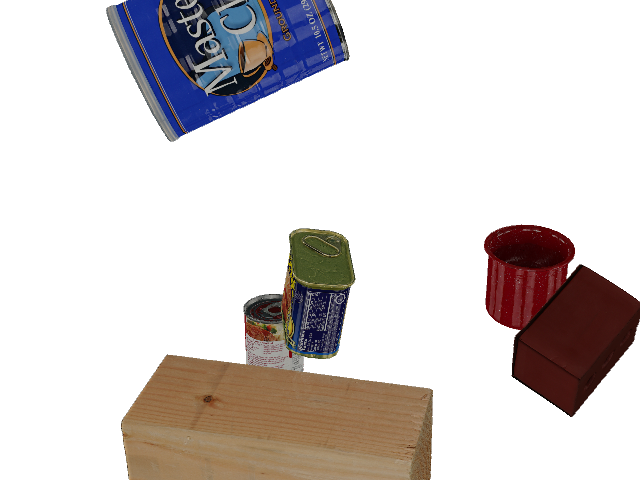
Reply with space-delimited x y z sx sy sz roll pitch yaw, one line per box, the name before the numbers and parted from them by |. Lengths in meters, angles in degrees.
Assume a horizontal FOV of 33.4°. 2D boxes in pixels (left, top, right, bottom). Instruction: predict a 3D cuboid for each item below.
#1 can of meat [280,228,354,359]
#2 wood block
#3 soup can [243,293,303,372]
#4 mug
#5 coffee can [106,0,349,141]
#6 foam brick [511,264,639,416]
can of meat | -0.005 0.050 1.005 0.057 0.084 0.102 5 29 -8
wood block | -0.028 0.154 0.776 0.206 0.090 0.090 6 30 14
soup can | -0.053 0.122 1.234 0.068 0.102 0.068 0 25 0
mug | 0.215 0.035 1.133 0.093 0.081 0.117 -6 31 -7
coffee can | -0.064 -0.145 0.750 0.140 0.103 0.103 -25 0 -1
foam brick | 0.172 0.067 0.717 0.051 0.078 0.053 33 -27 28
